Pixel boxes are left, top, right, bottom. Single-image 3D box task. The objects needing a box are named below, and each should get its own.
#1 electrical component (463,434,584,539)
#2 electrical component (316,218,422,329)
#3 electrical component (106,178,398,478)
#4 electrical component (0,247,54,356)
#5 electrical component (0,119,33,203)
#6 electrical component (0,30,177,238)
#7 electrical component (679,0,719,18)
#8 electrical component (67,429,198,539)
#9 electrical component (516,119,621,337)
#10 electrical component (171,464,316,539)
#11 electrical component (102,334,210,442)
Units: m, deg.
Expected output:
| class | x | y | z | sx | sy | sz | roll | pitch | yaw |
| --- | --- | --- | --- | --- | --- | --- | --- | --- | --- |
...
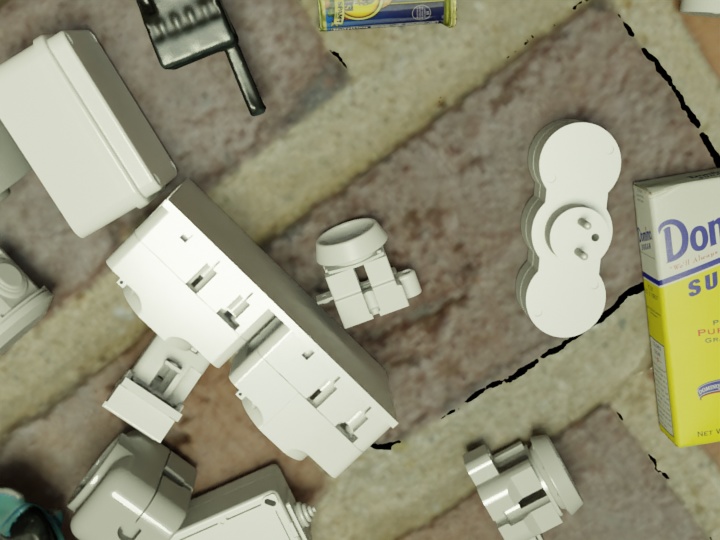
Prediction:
| class | x | y | z | sx | sy | sz | roll | pitch | yaw |
| --- | --- | --- | --- | --- | --- | --- | --- | --- | --- |
| electrical component | 0.113 | 0.147 | 0.726 | 0.057 | 0.058 | 0.078 | -29 | 102 | 6 |
| electrical component | 0.000 | 0.000 | 0.696 | 0.066 | 0.048 | 0.055 | -20 | 109 | 1 |
| electrical component | -0.066 | 0.035 | 0.669 | 0.060 | 0.105 | 0.186 | -44 | 100 | 6 |
| electrical component | -0.237 | 0.028 | 0.673 | 0.080 | 0.080 | 0.051 | -41 | 96 | 6 |
| electrical component | -0.246 | -0.061 | 0.647 | 0.099 | 0.099 | 0.064 | -32 | 107 | 4 |
| electrical component | -0.167 | -0.085 | 0.653 | 0.057 | 0.078 | 0.113 | -29 | 102 | 6 |
| electrical component | 0.269 | -0.156 | 0.673 | 0.138 | 0.052 | 0.073 | 5 | 101 | -4 |
| electrical component | -0.147 | 0.145 | 0.692 | 0.059 | 0.095 | 0.053 | 38 | 97 | -9 |
| electrical component | 0.135 | -0.024 | 0.682 | 0.052 | 0.073 | 0.138 | 3 | 101 | -3 |
| electrical component | -0.074 | 0.175 | 0.720 | 0.096 | 0.061 | 0.061 | -24 | 101 | 2 |
| electrical component | -0.130 | 0.073 | 0.693 | 0.042 | 0.081 | 0.063 | 37 | 75 | -9 |
